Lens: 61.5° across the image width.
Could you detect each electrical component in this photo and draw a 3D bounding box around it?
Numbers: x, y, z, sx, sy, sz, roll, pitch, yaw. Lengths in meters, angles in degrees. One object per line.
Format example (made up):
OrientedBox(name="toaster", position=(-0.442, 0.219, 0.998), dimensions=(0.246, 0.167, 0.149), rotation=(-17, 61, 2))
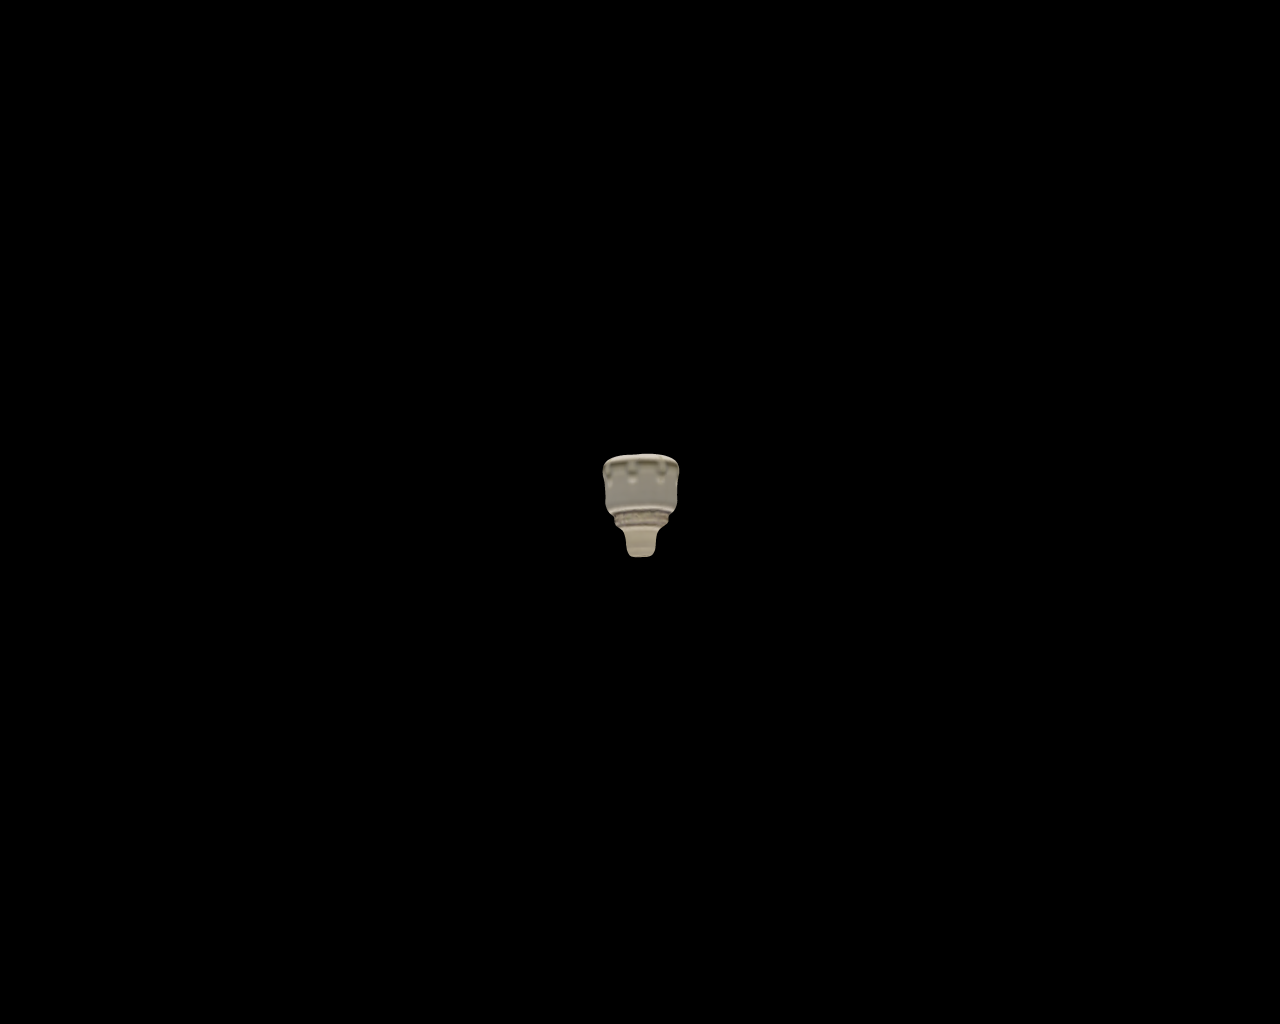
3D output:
OrientedBox(name="electrical component", position=(0.001, -0.003, 0.650), dimensions=(0.048, 0.062, 0.048), rotation=(0, -7, 0))
